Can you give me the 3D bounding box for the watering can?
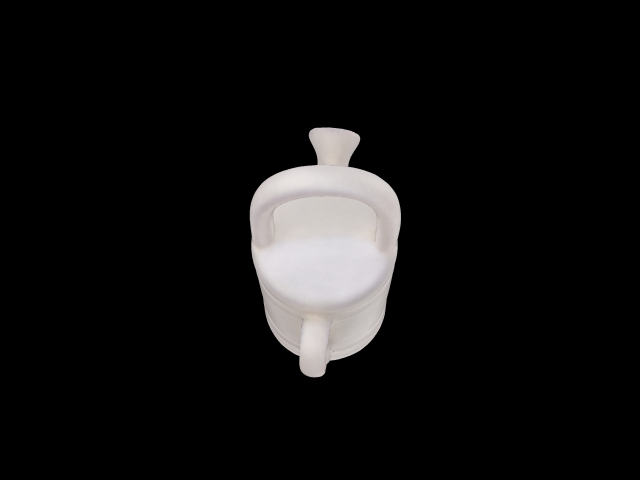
[{"bbox_3d":[0.001,0.001,0.400,0.101,0.194,0.172,-15,62,-8],"label":"watering can"}]
